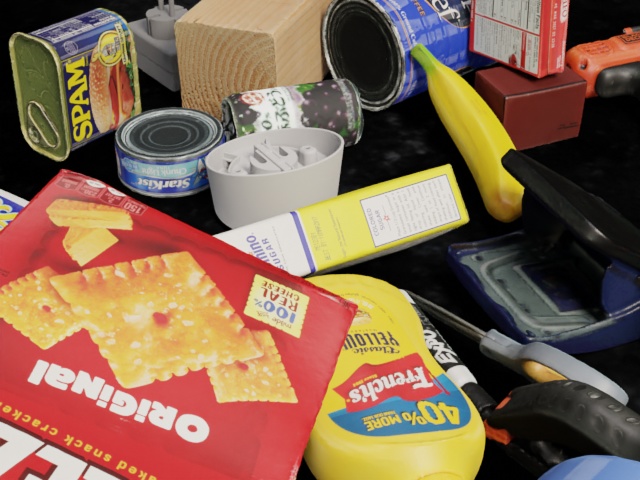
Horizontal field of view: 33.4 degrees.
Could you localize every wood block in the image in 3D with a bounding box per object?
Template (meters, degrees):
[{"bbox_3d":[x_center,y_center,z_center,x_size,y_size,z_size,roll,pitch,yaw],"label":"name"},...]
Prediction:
[{"bbox_3d":[-0.039,-0.188,0.947,0.091,0.090,0.205,12,37,18],"label":"wood block"}]

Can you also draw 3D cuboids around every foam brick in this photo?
[{"bbox_3d":[0.168,-0.110,0.867,0.078,0.053,0.051,-13,37,-20],"label":"foam brick"}]

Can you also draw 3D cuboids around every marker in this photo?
[{"bbox_3d":[0.071,0.071,0.638,0.020,0.020,0.121,-14,37,-19],"label":"marker"}]

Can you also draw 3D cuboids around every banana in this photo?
[{"bbox_3d":[0.118,-0.072,0.808,0.069,0.037,0.198,20,32,-36],"label":"banana"}]

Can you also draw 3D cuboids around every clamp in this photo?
[{"bbox_3d":[0.162,0.123,0.497,0.036,0.164,0.210,-41,26,-21],"label":"clamp"}]

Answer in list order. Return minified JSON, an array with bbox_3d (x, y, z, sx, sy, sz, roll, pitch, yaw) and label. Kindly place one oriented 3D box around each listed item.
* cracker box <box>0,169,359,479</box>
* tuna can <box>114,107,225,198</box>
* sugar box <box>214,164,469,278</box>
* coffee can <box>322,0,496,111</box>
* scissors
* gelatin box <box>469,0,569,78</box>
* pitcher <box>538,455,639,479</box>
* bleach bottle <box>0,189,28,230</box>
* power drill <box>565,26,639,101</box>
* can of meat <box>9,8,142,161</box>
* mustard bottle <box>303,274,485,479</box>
[{"bbox_3d":[-0.089,0.073,0.448,0.164,0.072,0.213,26,35,0],"label":"cracker box"},{"bbox_3d":[-0.115,-0.069,0.826,0.086,0.034,0.086,0,35,0],"label":"tuna can"},{"bbox_3d":[-0.004,0.001,0.679,0.176,0.048,0.093,-15,-4,-24],"label":"sugar box"},{"bbox_3d":[0.087,-0.182,0.926,0.140,0.103,0.103,-26,42,-32],"label":"coffee can"},{"bbox_3d":[0.119,0.076,0.620,0.016,0.096,0.202,-49,19,-8],"label":"scissors"},{"bbox_3d":[0.159,-0.177,0.852,0.030,0.073,0.089,-19,33,-28],"label":"gelatin box"},{"bbox_3d":[0.070,0.192,0.386,0.145,0.149,0.242,11,30,41],"label":"pitcher"},{"bbox_3d":[-0.197,0.012,0.688,0.251,0.068,0.102,16,38,18],"label":"bleach bottle"},{"bbox_3d":[0.320,-0.126,0.887,0.184,0.057,0.188,-14,34,-13],"label":"power drill"},{"bbox_3d":[-0.192,-0.126,0.851,0.058,0.102,0.083,23,39,31],"label":"can of meat"},{"bbox_3d":[0.033,0.094,0.570,0.096,0.058,0.192,-1,34,-22],"label":"mustard bottle"}]
